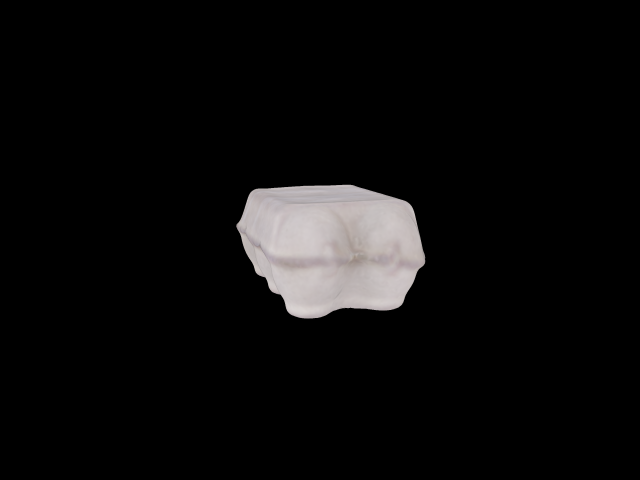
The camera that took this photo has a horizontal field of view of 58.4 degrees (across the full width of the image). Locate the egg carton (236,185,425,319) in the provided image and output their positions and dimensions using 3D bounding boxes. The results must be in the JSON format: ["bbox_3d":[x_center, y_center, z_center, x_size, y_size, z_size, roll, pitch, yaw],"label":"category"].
[{"bbox_3d":[0.004,0.001,0.400,0.107,0.069,0.150,-4,12,-19],"label":"egg carton"}]
